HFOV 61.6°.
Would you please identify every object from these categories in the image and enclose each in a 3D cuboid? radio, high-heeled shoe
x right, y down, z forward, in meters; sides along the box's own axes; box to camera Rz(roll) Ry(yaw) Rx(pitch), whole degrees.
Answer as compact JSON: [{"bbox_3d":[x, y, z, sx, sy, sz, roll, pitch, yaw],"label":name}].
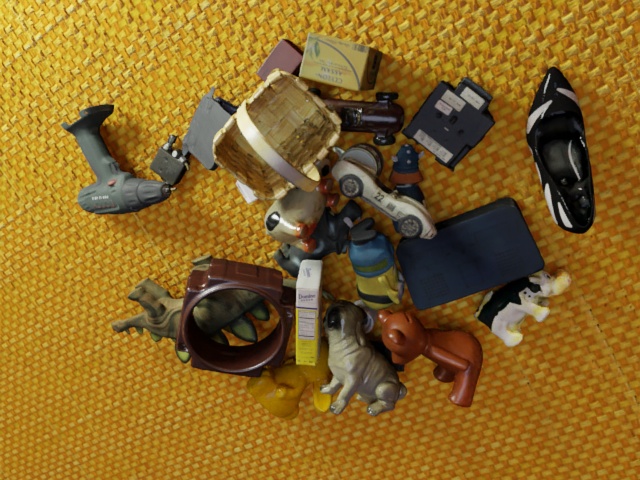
[{"bbox_3d":[0.254,0.024,0.938,0.230,0.073,0.131,-22,99,18],"label":"radio"},{"bbox_3d":[0.373,-0.135,0.820,0.086,0.145,0.248,-11,105,16],"label":"high-heeled shoe"}]

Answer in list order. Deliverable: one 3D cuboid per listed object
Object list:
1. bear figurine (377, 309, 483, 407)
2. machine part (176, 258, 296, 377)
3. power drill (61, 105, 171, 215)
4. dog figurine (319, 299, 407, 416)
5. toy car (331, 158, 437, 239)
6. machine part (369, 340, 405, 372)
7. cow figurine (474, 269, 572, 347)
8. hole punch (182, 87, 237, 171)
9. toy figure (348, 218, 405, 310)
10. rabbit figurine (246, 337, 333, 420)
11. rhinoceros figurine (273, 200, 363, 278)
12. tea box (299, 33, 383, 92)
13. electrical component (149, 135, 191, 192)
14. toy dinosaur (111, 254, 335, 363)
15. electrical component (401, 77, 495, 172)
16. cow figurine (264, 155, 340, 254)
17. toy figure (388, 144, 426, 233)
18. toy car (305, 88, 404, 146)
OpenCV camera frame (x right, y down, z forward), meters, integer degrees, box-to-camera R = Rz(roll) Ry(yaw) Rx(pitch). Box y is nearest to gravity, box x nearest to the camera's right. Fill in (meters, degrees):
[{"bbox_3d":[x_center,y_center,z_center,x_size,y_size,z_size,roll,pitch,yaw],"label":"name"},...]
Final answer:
[{"bbox_3d":[0.187,0.205,0.961,0.196,0.120,0.131,12,106,-15],"label":"bear figurine"},{"bbox_3d":[-0.153,0.145,0.986,0.201,0.087,0.201,12,113,-10],"label":"machine part"},{"bbox_3d":[-0.395,-0.149,1.029,0.232,0.086,0.207,-14,106,34],"label":"power drill"},{"bbox_3d":[0.085,0.206,0.980,0.172,0.121,0.190,3,101,-25],"label":"dog figurine"},{"bbox_3d":[0.107,-0.068,0.883,0.202,0.073,0.056,34,109,4],"label":"toy car"},{"bbox_3d":[0.100,0.219,1.054,0.139,0.039,0.084,8,114,10],"label":"machine part"},{"bbox_3d":[0.353,0.100,0.941,0.098,0.068,0.167,39,111,7],"label":"cow figurine"},{"bbox_3d":[-0.176,-0.191,0.981,0.116,0.092,0.142,44,117,30],"label":"hole punch"},{"bbox_3d":[0.096,0.047,0.963,0.089,0.082,0.180,-2,132,31],"label":"toy figure"},{"bbox_3d":[-0.038,0.271,1.066,0.173,0.122,0.162,-44,86,2],"label":"rabbit figurine"},{"bbox_3d":[-0.002,-0.003,0.992,0.112,0.073,0.190,42,112,0],"label":"rhinoceros figurine"},{"bbox_3d":[0.038,-0.277,0.846,0.098,0.169,0.068,17,108,9],"label":"tea box"},{"bbox_3d":[-0.288,-0.140,1.035,0.078,0.045,0.102,41,112,-2],"label":"electrical component"},{"bbox_3d":[-0.213,0.132,1.075,0.472,0.105,0.198,-17,109,14],"label":"toy dinosaur"},{"bbox_3d":[0.219,-0.197,0.886,0.115,0.058,0.134,39,111,-2],"label":"electrical component"},{"bbox_3d":[-0.036,-0.083,0.936,0.127,0.085,0.195,15,67,24],"label":"cow figurine"},{"bbox_3d":[0.149,-0.089,0.936,0.058,0.064,0.154,13,110,54],"label":"toy figure"},{"bbox_3d":[0.044,-0.214,0.929,0.202,0.053,0.089,7,111,11],"label":"toy car"}]
